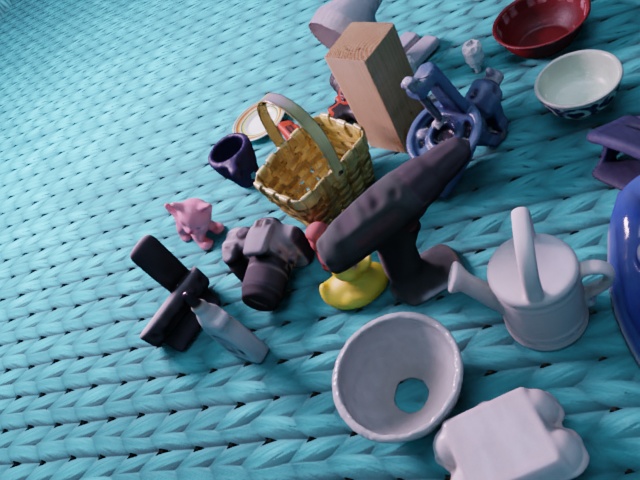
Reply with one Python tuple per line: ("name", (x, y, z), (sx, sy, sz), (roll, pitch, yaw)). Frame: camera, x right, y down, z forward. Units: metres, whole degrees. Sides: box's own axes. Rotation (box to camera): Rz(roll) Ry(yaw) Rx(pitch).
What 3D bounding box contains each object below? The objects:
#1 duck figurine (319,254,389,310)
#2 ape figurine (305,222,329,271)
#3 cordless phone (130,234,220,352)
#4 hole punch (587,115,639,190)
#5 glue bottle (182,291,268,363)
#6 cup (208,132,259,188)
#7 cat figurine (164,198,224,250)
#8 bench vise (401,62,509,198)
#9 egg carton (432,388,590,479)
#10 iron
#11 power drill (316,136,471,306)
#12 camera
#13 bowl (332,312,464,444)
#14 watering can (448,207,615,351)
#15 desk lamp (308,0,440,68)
("duck figurine", (0.041, 0.051, 0.846), (0.104, 0.086, 0.077), (-25, 46, 11))
("ape figurine", (0.008, 0.003, 0.900), (0.076, 0.092, 0.078), (-11, 50, 24))
("cordless phone", (-0.265, 0.085, 0.931), (0.093, 0.186, 0.148), (16, 64, 39))
("hole punch", (0.422, -0.125, 0.757), (0.101, 0.091, 0.108), (-44, 45, -8))
("glue bottle", (-0.146, 0.123, 0.837), (0.077, 0.174, 0.037), (12, 62, 37))
("cup", (-0.154, -0.139, 1.113), (0.091, 0.095, 0.117), (-29, 45, 7))
("cat figurine", (-0.241, -0.043, 1.070), (0.127, 0.118, 0.067), (16, 65, 39))
("bench vise", (0.192, -0.200, 0.864), (0.121, 0.220, 0.207), (7, 59, 35))
("egg carton", (0.200, 0.227, 0.617), (0.150, 0.070, 0.107), (-28, 45, 8))
("iron", (0.376, 0.022, 0.627), (0.118, 0.142, 0.258), (-2, 54, 30))
("power drill", (0.118, -0.010, 0.761), (0.229, 0.209, 0.075), (-32, 45, 5))
("camera", (-0.099, 0.040, 0.929), (0.142, 0.101, 0.137), (-6, 52, 27))
("bowl", (0.103, 0.178, 0.712), (0.167, 0.075, 0.167), (-16, 48, 19))
("watering can", (0.237, 0.044, 0.656), (0.172, 0.195, 0.100), (-26, 45, 10))
("desk lamp", (0.101, -0.399, 1.088), (0.203, 0.214, 0.117), (-47, 46, -11))
